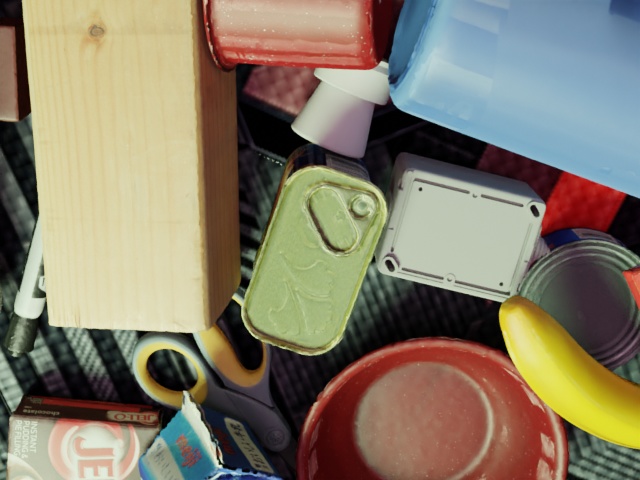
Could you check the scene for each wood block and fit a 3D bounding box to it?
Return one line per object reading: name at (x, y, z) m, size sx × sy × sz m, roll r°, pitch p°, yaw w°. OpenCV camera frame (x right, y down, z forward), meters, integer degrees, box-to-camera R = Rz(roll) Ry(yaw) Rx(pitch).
wood block at (-0.096, -0.063, 0.571) m, size 0.091 × 0.090 × 0.206 m, roll 2°, pitch 106°, yaw 8°

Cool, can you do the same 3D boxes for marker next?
marker at (-0.166, 0.015, 0.634) m, size 0.020 × 0.020 × 0.121 m, roll 17°, pitch 105°, yaw -6°

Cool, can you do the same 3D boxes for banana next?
banana at (0.175, 0.084, 0.617) m, size 0.197 × 0.037 × 0.069 m, roll 15°, pitch 87°, yaw -27°

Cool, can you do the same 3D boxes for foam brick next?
foam brick at (-0.198, -0.096, 0.585) m, size 0.078 × 0.051 × 0.053 m, roll 3°, pitch 105°, yaw -2°

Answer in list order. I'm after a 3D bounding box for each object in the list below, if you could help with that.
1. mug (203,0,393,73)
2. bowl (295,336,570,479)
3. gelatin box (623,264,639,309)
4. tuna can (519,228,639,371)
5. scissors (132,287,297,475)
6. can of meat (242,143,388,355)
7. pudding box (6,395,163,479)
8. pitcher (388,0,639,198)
mug at (-0.005, -0.137, 0.549) m, size 0.081 × 0.117 × 0.093 m, roll 6°, pitch 134°, yaw 11°
bowl at (0.065, 0.125, 0.651) m, size 0.162 × 0.055 × 0.162 m, roll 0°, pitch 106°, yaw -1°
gelatin box at (0.225, 0.035, 0.609) m, size 0.089 × 0.030 × 0.073 m, roll -20°, pitch 86°, yaw -31°
tuna can at (0.155, 0.036, 0.638) m, size 0.086 × 0.034 × 0.086 m, roll 0°, pitch 106°, yaw -1°
scissors at (-0.049, 0.121, 0.669) m, size 0.096 × 0.016 × 0.202 m, roll -18°, pitch 105°, yaw 5°
can of meat at (-0.004, 0.001, 0.599) m, size 0.057 × 0.084 × 0.102 m, roll 18°, pitch 105°, yaw -6°
pudding box at (-0.147, 0.156, 0.665) m, size 0.090 × 0.039 × 0.113 m, roll 6°, pitch 106°, yaw -4°
pitcher at (0.166, -0.091, 0.540) m, size 0.242 × 0.145 × 0.149 m, roll 16°, pitch 110°, yaw -7°
